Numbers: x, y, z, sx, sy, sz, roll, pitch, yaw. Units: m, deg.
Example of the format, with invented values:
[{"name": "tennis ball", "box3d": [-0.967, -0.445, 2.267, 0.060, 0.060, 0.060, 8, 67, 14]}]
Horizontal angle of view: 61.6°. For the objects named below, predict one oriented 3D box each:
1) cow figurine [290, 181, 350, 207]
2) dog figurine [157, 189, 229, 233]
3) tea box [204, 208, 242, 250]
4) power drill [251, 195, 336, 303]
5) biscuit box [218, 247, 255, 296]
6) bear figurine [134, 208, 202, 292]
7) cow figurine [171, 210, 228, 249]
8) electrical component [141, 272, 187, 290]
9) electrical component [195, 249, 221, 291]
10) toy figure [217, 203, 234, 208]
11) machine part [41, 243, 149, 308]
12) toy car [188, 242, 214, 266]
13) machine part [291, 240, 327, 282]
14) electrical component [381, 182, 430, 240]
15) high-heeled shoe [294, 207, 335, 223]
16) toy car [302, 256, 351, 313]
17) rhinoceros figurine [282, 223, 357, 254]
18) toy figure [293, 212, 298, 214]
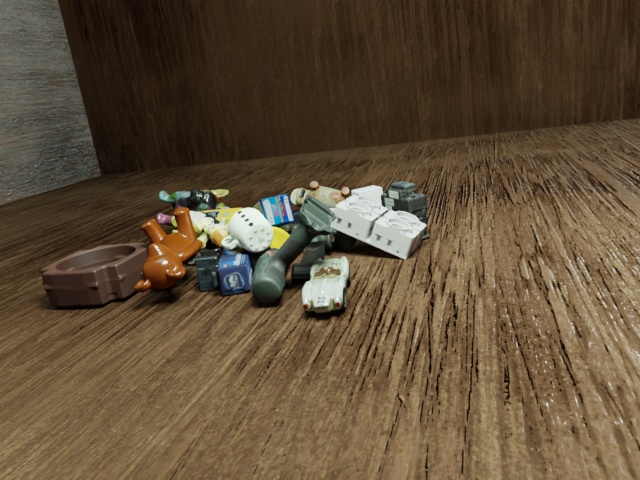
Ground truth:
[{"name": "cow figurine", "box3d": [0.003, -0.118, 1.611, 0.195, 0.085, 0.127, 11, -19, 20]}, {"name": "dog figurine", "box3d": [-0.348, -0.084, 1.541, 0.219, 0.108, 0.191, -4, -24, 22]}, {"name": "tea box", "box3d": [-0.284, -0.026, 1.429, 0.170, 0.068, 0.098, -5, 45, 18]}, {"name": "power drill", "box3d": [-0.061, 0.012, 1.056, 0.207, 0.086, 0.232, -44, 12, 21]}, {"name": "biscuit box", "box3d": [-0.178, 0.056, 1.158, 0.063, 0.059, 0.203, -9, 16, -3]}, {"name": "bear figurine", "box3d": [-0.326, 0.023, 1.121, 0.120, 0.131, 0.196, -20, 12, 10]}, {"name": "cow figurine", "box3d": [-0.279, -0.029, 1.333, 0.168, 0.068, 0.098, 16, 32, 25]}, {"name": "electrical component", "box3d": [-0.344, 0.078, 1.192, 0.078, 0.045, 0.102, -5, 16, 17]}, {"name": "electrical component", "box3d": [-0.230, 0.068, 1.122, 0.048, 0.074, 0.119, -7, 18, -1]}, {"name": "toy figure", "box3d": [-0.296, -0.070, 1.630, 0.089, 0.082, 0.180, -20, 17, -36]}, {"name": "machine part", "box3d": [-0.489, 0.077, 1.197, 0.202, 0.087, 0.201, -5, 15, 16]}, {"name": "toy car", "box3d": [-0.363, 0.030, 1.365, 0.202, 0.053, 0.089, -2, 14, 24]}, {"name": "machine part", "box3d": [-0.017, 0.047, 1.137, 0.084, 0.039, 0.139, -9, 27, 16]}, {"name": "electrical component", "box3d": [0.201, -0.070, 1.278, 0.058, 0.134, 0.115, -18, 20, -27]}, {"name": "high-heeled shoe", "box3d": [0.052, -0.063, 1.413, 0.249, 0.086, 0.145, 11, 29, 24]}, {"name": "toy car", "box3d": [0.014, 0.079, 0.981, 0.074, 0.056, 0.202, -5, 17, 9]}, {"name": "rhinoceros figurine", "box3d": [-0.003, -0.004, 1.279, 0.191, 0.073, 0.112, 2, 8, 39]}, {"name": "toy figure", "box3d": [-0.046, -0.059, 1.506, 0.058, 0.064, 0.154, -42, -9, 31]}]
